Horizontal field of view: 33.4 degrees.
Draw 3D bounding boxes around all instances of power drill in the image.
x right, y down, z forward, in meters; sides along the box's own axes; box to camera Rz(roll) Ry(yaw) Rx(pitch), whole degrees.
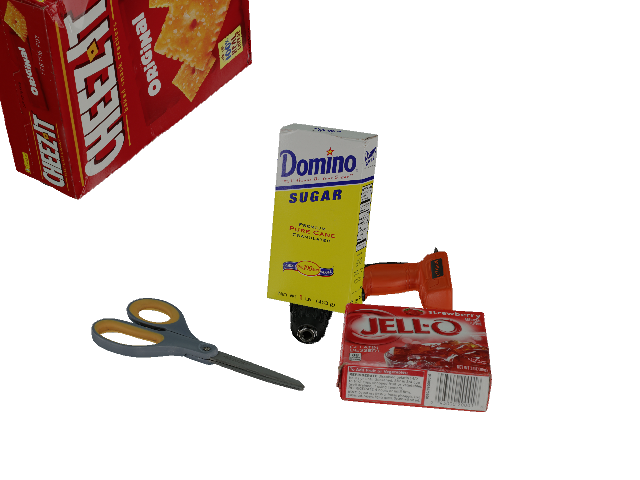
[{"bbox_3d":[0.058,0.062,1.241,0.187,0.057,0.184,0,28,4],"label":"power drill"}]

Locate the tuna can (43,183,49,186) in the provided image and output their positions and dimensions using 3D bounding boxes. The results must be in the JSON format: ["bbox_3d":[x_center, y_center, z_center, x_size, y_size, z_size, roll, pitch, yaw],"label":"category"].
[{"bbox_3d":[-0.241,-0.087,1.035,0.086,0.034,0.086,2,41,-2],"label":"tuna can"}]

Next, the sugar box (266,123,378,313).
[{"bbox_3d":[0.001,-0.023,1.060,0.093,0.176,0.048,9,16,21],"label":"sugar box"}]

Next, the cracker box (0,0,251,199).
[{"bbox_3d":[-0.138,-0.156,0.782,0.072,0.164,0.213,25,48,23],"label":"cracker box"}]

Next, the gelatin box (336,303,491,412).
[{"bbox_3d":[0.056,0.069,0.647,0.089,0.030,0.073,5,26,3],"label":"gelatin box"}]

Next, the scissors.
[{"bbox_3d":[-0.107,0.092,0.977,0.202,0.016,0.096,10,28,4],"label":"scissors"}]
